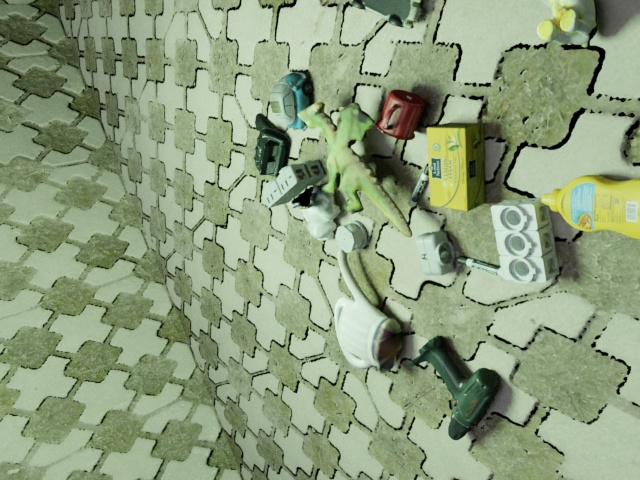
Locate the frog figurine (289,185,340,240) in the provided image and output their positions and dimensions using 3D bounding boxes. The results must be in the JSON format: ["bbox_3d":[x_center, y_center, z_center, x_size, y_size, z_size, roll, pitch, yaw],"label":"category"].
[{"bbox_3d":[0.004,-0.073,1.450,0.136,0.125,0.157,-9,135,46],"label":"frog figurine"}]

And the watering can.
[{"bbox_3d":[0.118,0.211,1.392,0.226,0.105,0.342,20,121,46],"label":"watering can"}]

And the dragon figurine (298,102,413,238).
[{"bbox_3d":[0.084,-0.198,1.200,0.416,0.123,0.237,41,150,37],"label":"dragon figurine"}]
